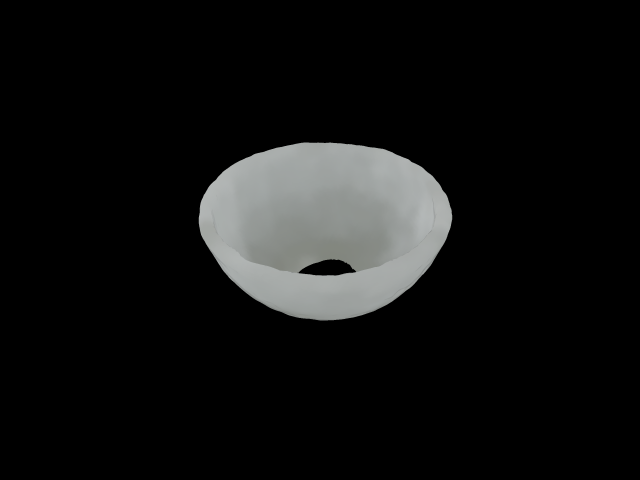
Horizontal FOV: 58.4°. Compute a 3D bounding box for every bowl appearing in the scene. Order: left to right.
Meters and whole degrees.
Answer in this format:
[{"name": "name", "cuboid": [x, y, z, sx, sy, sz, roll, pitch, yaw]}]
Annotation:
[{"name": "bowl", "cuboid": [0.004, 0.001, 0.400, 0.167, 0.075, 0.167, 0, 38, 0]}]
